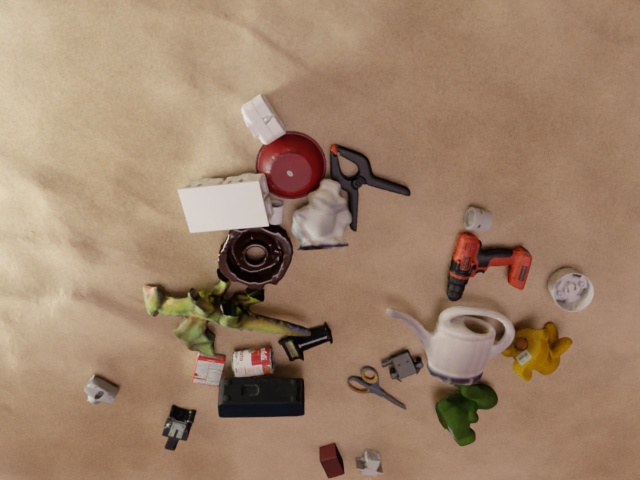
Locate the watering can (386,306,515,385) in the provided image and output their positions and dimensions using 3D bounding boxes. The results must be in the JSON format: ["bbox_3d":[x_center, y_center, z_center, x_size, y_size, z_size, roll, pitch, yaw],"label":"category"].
[{"bbox_3d":[0.324,0.262,1.325,0.347,0.106,0.220,5,114,-6],"label":"watering can"}]

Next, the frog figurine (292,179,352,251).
[{"bbox_3d":[0.004,-0.059,1.175,0.137,0.123,0.159,-1,92,11],"label":"frog figurine"}]

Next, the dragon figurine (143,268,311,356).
[{"bbox_3d":[-0.251,0.208,1.289,0.408,0.125,0.238,31,126,-14],"label":"dragon figurine"}]
